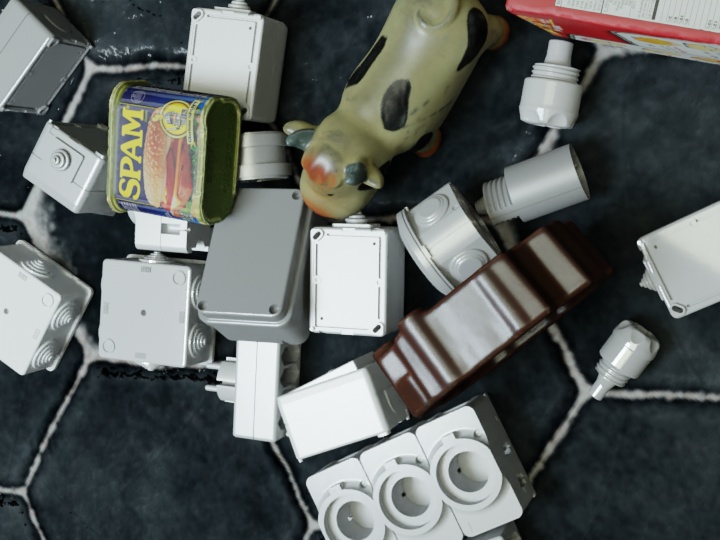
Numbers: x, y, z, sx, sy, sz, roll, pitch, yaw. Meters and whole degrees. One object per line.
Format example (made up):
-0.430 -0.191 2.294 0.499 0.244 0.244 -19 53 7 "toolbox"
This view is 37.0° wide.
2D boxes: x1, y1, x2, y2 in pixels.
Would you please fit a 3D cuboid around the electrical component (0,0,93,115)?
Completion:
-0.290 -0.179 0.920 0.061 0.062 0.096 45 106 11 "electrical component"

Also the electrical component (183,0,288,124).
-0.097 -0.168 0.854 0.062 0.061 0.096 11 98 18 "electrical component"

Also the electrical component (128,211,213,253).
-0.155 -0.061 0.889 0.056 0.050 0.089 5 95 19 "electrical component"

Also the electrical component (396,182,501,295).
0.067 -0.021 0.800 0.051 0.080 0.080 -35 83 13 "electrical component"

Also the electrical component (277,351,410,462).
-0.020 0.107 0.849 0.096 0.062 0.061 -21 87 19 "electrical component"

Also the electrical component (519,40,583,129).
0.141 -0.135 0.784 0.043 0.043 0.062 12 97 18 "electrical component"

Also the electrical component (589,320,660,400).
0.190 0.069 0.788 0.035 0.035 0.061 37 106 13 "electrical component"

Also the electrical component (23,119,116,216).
-0.229 -0.082 0.888 0.062 0.096 0.061 34 104 14 "electrical component"

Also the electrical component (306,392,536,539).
0.045 0.169 0.831 0.150 0.062 0.089 -28 85 19 "electrical component"

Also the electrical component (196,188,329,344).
-0.075 -0.004 0.839 0.078 0.057 0.113 2 68 19 "electrical component"

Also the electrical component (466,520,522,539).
0.096 0.247 0.828 0.076 0.047 0.083 -24 86 19 "electrical component"

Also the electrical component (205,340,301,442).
-0.093 0.091 0.881 0.076 0.047 0.083 5 96 20 "electrical component"

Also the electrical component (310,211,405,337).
0.000 0.000 0.834 0.062 0.061 0.096 3 95 19 "electrical component"

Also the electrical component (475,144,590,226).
0.124 -0.059 0.796 0.081 0.043 0.043 -20 88 20 "electrical component"

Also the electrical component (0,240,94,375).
-0.297 0.033 0.946 0.100 0.048 0.099 33 105 14 "electrical component"

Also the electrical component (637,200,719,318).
0.242 -0.010 0.753 0.096 0.061 0.061 -27 85 27 "electrical component"

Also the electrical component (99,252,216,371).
-0.170 0.034 0.903 0.100 0.048 0.099 5 94 19 "electrical component"
